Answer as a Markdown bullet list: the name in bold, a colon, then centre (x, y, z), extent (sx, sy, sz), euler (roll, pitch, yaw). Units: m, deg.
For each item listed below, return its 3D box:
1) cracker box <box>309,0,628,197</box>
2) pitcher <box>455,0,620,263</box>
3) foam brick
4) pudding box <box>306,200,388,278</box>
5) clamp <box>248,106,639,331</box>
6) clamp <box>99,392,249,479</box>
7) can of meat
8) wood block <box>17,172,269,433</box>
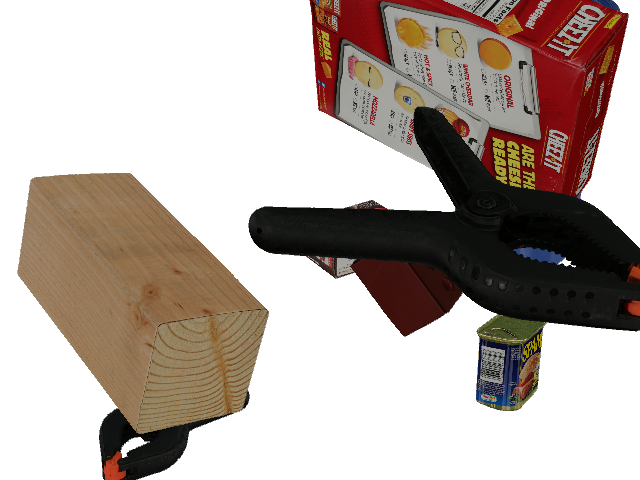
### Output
- **cracker box**: centre (0.096, -0.123, 0.757), extent (0.214, 0.072, 0.164), euler (29, -29, 23)
- **pitcher**: centre (0.187, -0.100, 0.946), extent (0.149, 0.243, 0.145), euler (3, 32, 8)
- **foam brick**: centre (0.074, 0.029, 0.877), extent (0.051, 0.078, 0.052), euler (-34, 6, 37)
- **pudding box**: centre (0.039, -0.003, 1.198), extent (0.113, 0.039, 0.090), euler (-19, 30, -26)
- **clamp**: centre (0.077, -0.003, 0.569), extent (0.164, 0.036, 0.210), euler (-30, 45, -33)
- **clamp**: centre (-0.158, 0.161, 0.992), extent (0.120, 0.039, 0.171), euler (18, 29, 25)
- **can of meat**: centre (0.212, 0.135, 1.195), extent (0.058, 0.084, 0.101), euler (9, 15, 27)
- **wood block**: centre (-0.137, 0.037, 0.786), extent (0.090, 0.091, 0.206), euler (-6, 33, -39)
